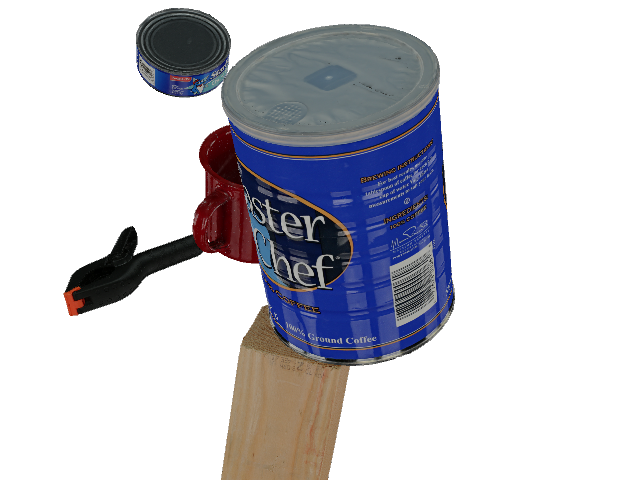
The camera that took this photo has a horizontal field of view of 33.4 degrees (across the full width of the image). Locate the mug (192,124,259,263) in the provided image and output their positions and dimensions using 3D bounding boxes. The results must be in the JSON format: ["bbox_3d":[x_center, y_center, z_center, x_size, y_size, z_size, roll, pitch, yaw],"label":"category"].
[{"bbox_3d":[-0.058,-0.030,0.842,0.093,0.081,0.117,27,44,23],"label":"mug"}]

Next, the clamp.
[{"bbox_3d":[-0.209,0.031,1.179,0.120,0.039,0.171,-4,27,29],"label":"clamp"}]

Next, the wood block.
[{"bbox_3d":[-0.033,0.175,0.966,0.090,0.206,0.090,13,23,7],"label":"wood block"}]

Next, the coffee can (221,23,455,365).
[{"bbox_3d":[0.013,-0.022,0.537,0.103,0.140,0.103,-6,37,5],"label":"coffee can"}]

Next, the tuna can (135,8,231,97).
[{"bbox_3d":[-0.126,-0.171,0.977,0.086,0.086,0.034,0,-36,-10],"label":"tuna can"}]
